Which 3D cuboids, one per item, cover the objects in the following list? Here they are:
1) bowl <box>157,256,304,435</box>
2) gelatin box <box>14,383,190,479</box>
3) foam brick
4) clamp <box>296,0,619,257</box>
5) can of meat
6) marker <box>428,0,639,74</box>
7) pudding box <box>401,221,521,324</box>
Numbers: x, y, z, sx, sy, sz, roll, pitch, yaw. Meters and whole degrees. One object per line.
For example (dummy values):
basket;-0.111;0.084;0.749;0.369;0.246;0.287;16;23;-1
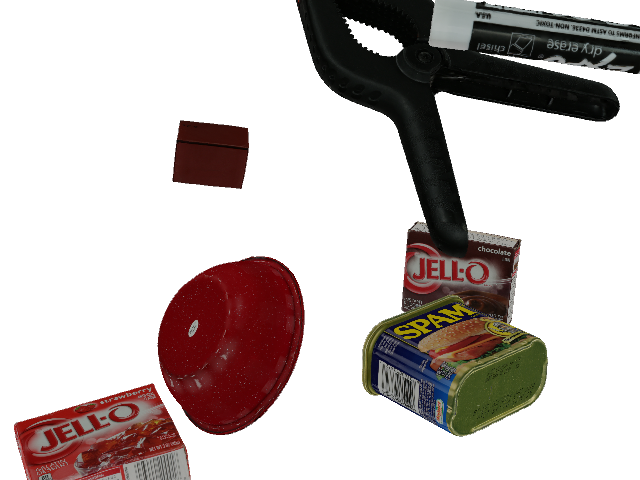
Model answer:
bowl;-0.089;0.081;0.911;0.162;0.162;0.055;0;-20;47
gelatin box;-0.130;0.124;0.628;0.089;0.030;0.073;-14;27;-18
foam brick;-0.119;-0.094;1.161;0.078;0.051;0.053;6;30;-6
clamp;0.058;-0.092;0.647;0.210;0.164;0.036;36;-31;12
can of meat;0.094;0.085;0.734;0.101;0.057;0.084;-17;28;-37
marker;0.102;-0.074;0.400;0.121;0.020;0.020;9;1;5
pudding box;0.142;0.035;1.081;0.114;0.090;0.039;9;22;17
